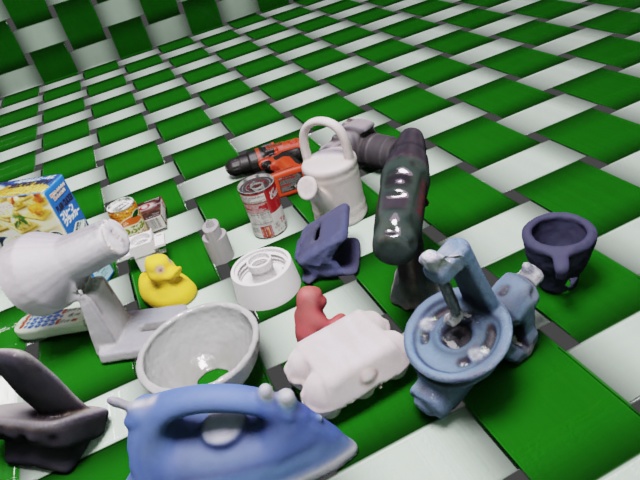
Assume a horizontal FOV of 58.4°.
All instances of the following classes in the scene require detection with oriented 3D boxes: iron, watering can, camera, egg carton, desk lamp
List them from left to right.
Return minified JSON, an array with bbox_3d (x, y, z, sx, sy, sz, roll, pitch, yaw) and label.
[{"bbox_3d":[-0.329,0.071,0.842,0.203,0.214,0.118,-9,34,8],"label":"desk lamp"},{"bbox_3d":[-0.097,0.203,0.624,0.258,0.142,0.118,-10,34,7],"label":"iron"},{"bbox_3d":[0.018,-0.121,1.002,0.100,0.194,0.173,-9,34,10],"label":"watering can"},{"bbox_3d":[0.036,0.153,0.711,0.150,0.069,0.107,-27,35,-17],"label":"egg carton"},{"bbox_3d":[0.089,-0.182,1.149,0.136,0.101,0.143,19,47,40],"label":"camera"}]

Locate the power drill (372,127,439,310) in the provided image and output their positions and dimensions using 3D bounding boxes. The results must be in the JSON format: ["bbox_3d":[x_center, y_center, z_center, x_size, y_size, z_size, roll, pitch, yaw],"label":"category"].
[{"bbox_3d":[0.125,-0.019,0.800,0.075,0.209,0.230,-2,36,18],"label":"power drill"}]

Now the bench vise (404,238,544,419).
[{"bbox_3d":[0.167,0.068,0.647,0.121,0.220,0.208,12,42,34],"label":"bench vise"}]

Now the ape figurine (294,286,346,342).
[{"bbox_3d":[-0.006,0.102,0.781,0.076,0.092,0.077,-33,38,-25],"label":"ape figurine"}]

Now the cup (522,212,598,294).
[{"bbox_3d":[0.315,0.032,0.755,0.091,0.095,0.118,-2,36,19],"label":"cup"}]

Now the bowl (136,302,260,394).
[{"bbox_3d":[-0.152,0.164,0.763,0.167,0.075,0.167,-10,34,7],"label":"bowl"}]

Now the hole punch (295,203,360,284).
[{"bbox_3d":[0.008,0.003,0.919,0.101,0.091,0.108,-8,34,10],"label":"hole punch"}]

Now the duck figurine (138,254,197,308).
[{"bbox_3d":[-0.262,0.061,0.945,0.104,0.086,0.078,6,39,28],"label":"duck figurine"}]

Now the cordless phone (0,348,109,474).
[{"bbox_3d":[-0.363,0.192,0.704,0.147,0.185,0.094,-4,35,17],"label":"cordless phone"}]
